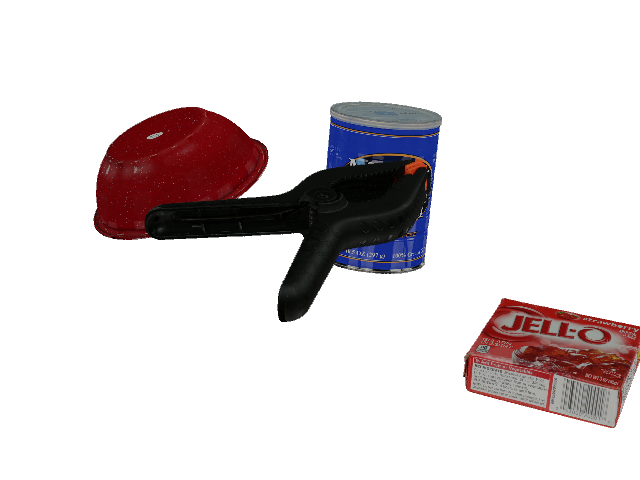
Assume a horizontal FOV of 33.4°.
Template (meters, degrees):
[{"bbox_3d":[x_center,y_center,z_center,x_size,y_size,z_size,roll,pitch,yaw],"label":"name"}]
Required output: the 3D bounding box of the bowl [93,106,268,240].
[{"bbox_3d":[-0.128,-0.067,0.903,0.162,0.055,0.162,-17,29,10],"label":"bowl"}]

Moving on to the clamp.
[{"bbox_3d":[-0.009,-0.018,0.761,0.165,0.036,0.209,24,38,37],"label":"clamp"}]

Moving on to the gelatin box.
[{"bbox_3d":[0.137,0.068,0.622,0.089,0.030,0.073,12,28,23],"label":"gelatin box"}]

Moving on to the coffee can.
[{"bbox_3d":[0.054,-0.051,0.993,0.103,0.140,0.103,4,16,-2],"label":"coffee can"}]
